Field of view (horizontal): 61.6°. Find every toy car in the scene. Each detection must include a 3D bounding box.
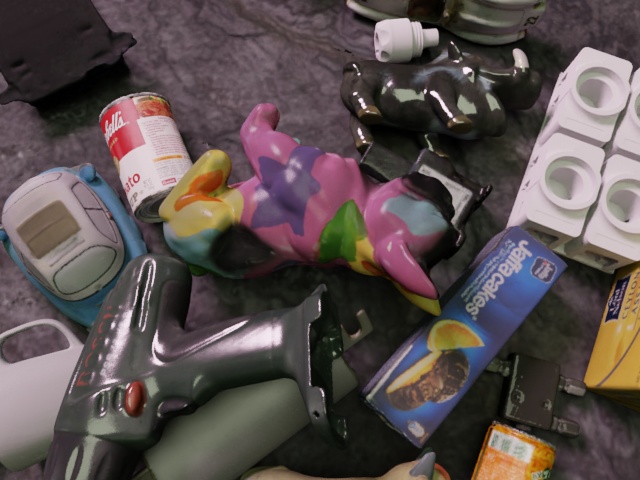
[{"bbox_3d":[0.125,-0.247,0.544,0.202,0.073,0.056,15,72,4],"label":"toy car"},{"bbox_3d":[-0.219,0.000,0.467,0.109,0.103,0.162,-36,76,-8],"label":"toy car"}]

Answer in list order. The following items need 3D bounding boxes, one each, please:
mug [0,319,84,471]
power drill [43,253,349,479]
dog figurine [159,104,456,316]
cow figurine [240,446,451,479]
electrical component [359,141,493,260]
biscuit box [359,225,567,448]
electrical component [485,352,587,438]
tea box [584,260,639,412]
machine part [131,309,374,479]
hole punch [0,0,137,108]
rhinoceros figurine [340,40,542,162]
[{"bbox_3d":[-0.215,0.117,0.449,0.107,0.081,0.109,-20,83,-17],"label":"mug"},{"bbox_3d":[-0.084,0.114,0.379,0.207,0.085,0.232,-11,55,16],"label":"power drill"},{"bbox_3d":[-0.001,-0.001,0.439,0.191,0.108,0.219,-46,67,-5],"label":"dog figurine"},{"bbox_3d":[0.024,0.218,0.412,0.195,0.085,0.127,4,74,14],"label":"cow figurine"},{"bbox_3d":[0.091,-0.043,0.504,0.119,0.047,0.075,27,76,7],"label":"electrical component"},{"bbox_3d":[0.122,0.079,0.465,0.059,0.062,0.202,41,79,8],"label":"biscuit box"},{"bbox_3d":[0.183,0.134,0.471,0.094,0.021,0.063,17,77,4],"label":"electrical component"},{"bbox_3d":[0.296,0.059,0.452,0.068,0.098,0.169,22,75,5],"label":"tea box"},{"bbox_3d":[-0.055,0.138,0.443,0.243,0.079,0.079,-35,78,-10],"label":"machine part"},{"bbox_3d":[-0.270,-0.204,0.537,0.142,0.092,0.115,-30,108,-10],"label":"hole punch"},{"bbox_3d":[0.115,-0.137,0.521,0.190,0.073,0.112,1,65,2],"label":"rhinoceros figurine"}]
